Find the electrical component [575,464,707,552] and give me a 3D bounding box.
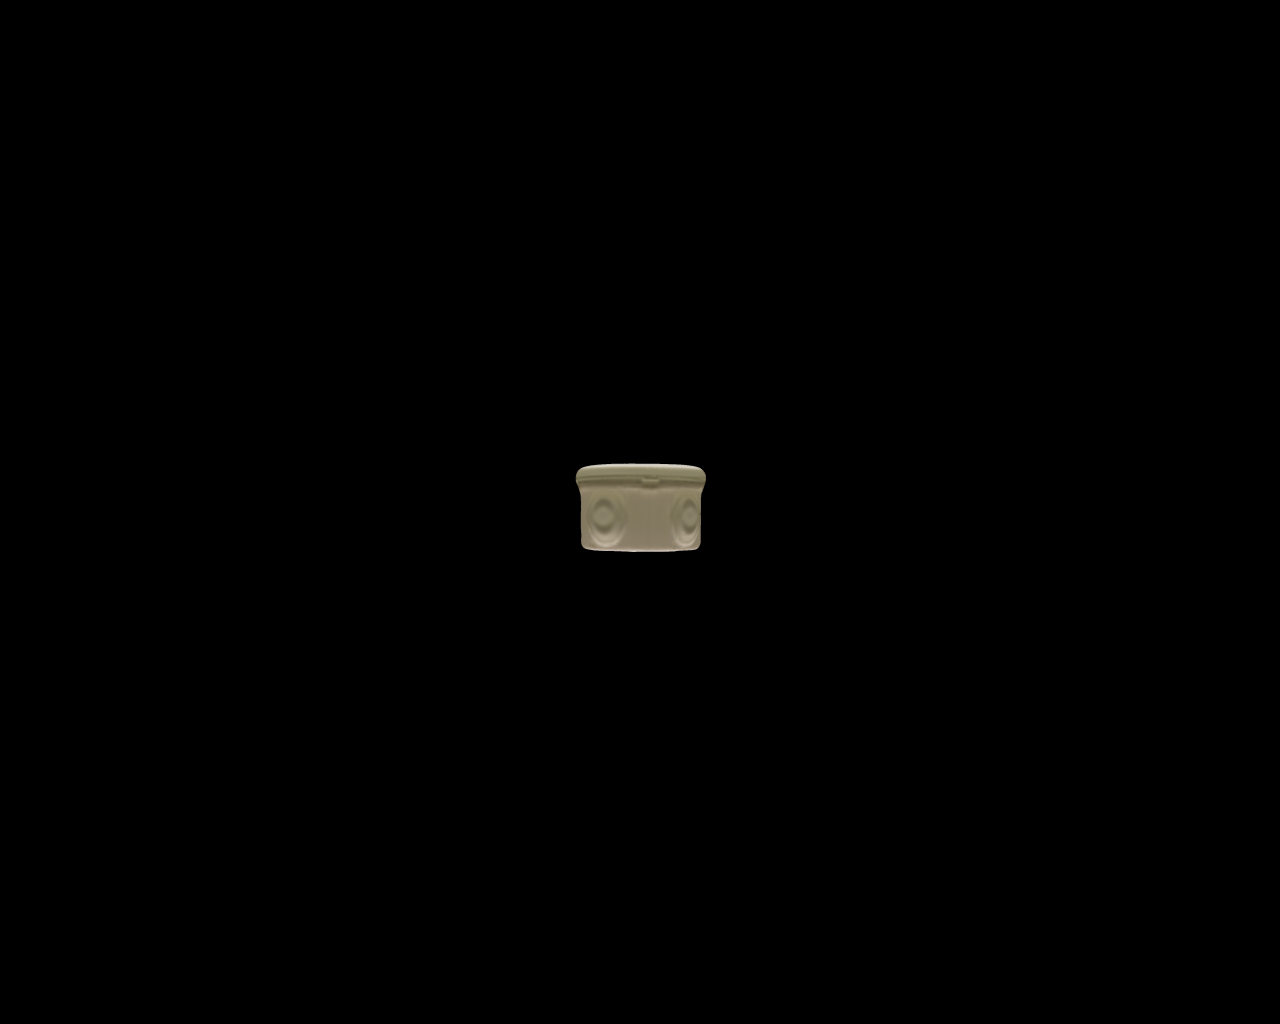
[{"bbox_3d":[0.001,-0.003,0.650,0.080,0.051,0.080,0,0,0],"label":"electrical component"}]
